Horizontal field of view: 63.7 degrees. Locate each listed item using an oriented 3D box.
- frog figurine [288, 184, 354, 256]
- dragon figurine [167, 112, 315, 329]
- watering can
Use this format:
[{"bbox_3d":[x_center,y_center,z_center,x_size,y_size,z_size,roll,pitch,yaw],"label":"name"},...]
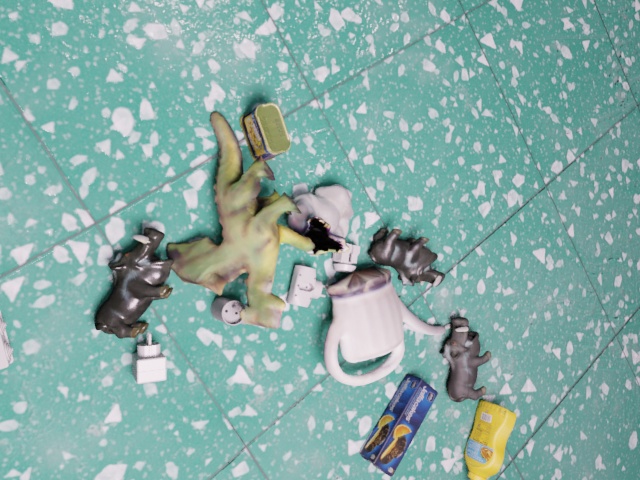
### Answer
[{"bbox_3d":[0.003,-0.052,1.038,0.136,0.120,0.163,29,40,-22],"label":"frog figurine"},{"bbox_3d":[-0.166,-0.024,0.914,0.244,0.120,0.415,-36,70,-7],"label":"dragon figurine"},{"bbox_3d":[0.134,0.162,1.081,0.350,0.103,0.224,-16,95,-39],"label":"watering can"}]
